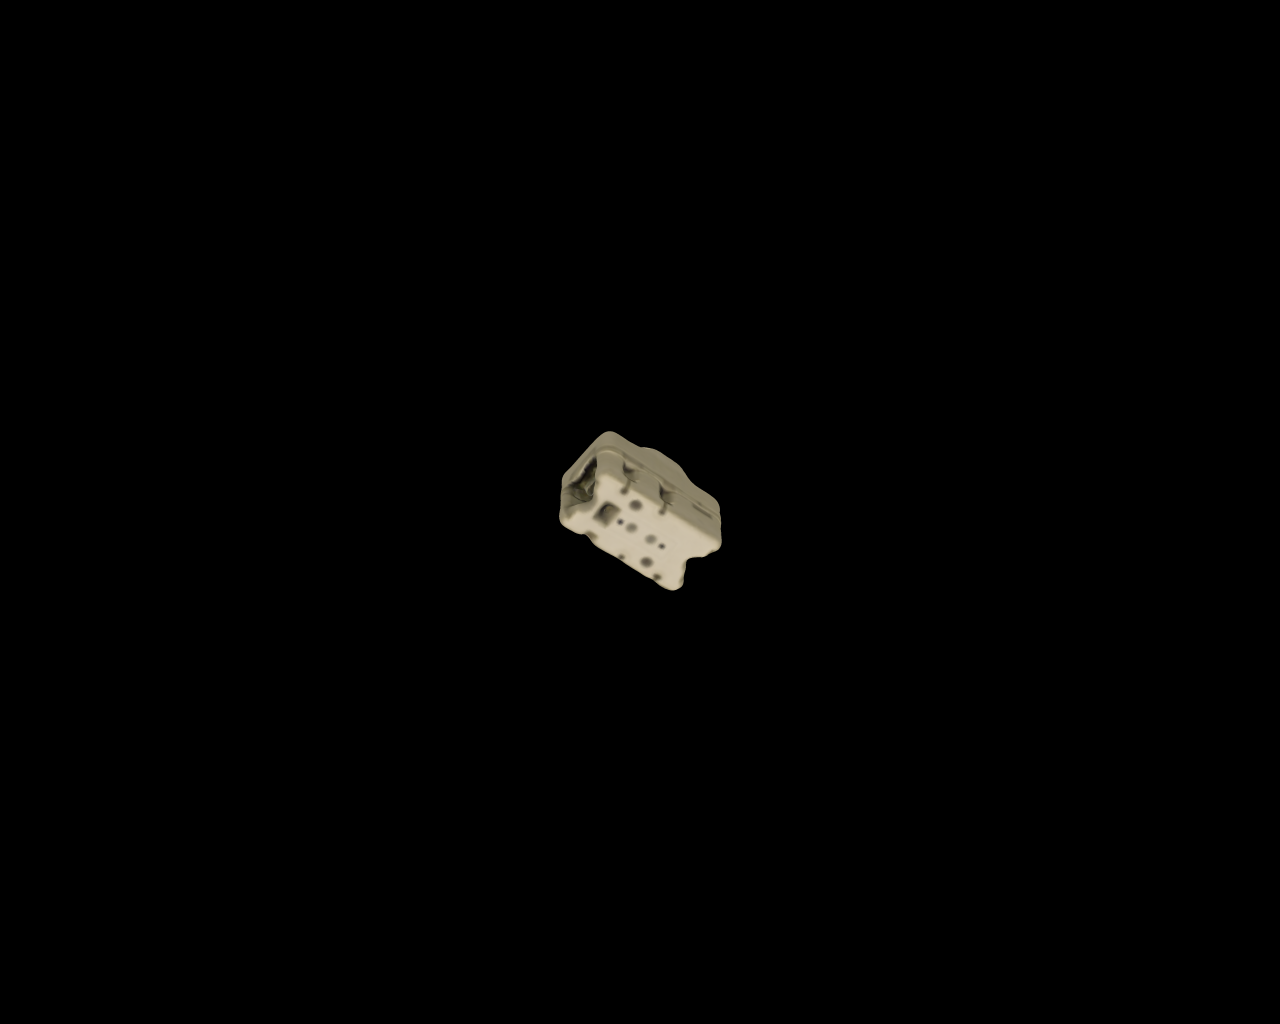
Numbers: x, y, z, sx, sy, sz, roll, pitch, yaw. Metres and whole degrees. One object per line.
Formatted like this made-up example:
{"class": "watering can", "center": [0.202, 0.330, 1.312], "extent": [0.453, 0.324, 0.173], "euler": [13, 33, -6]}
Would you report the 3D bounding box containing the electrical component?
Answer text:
{"class": "electrical component", "center": [0.001, -0.003, 0.650], "extent": [0.089, 0.050, 0.056], "euler": [33, 29, -21]}
